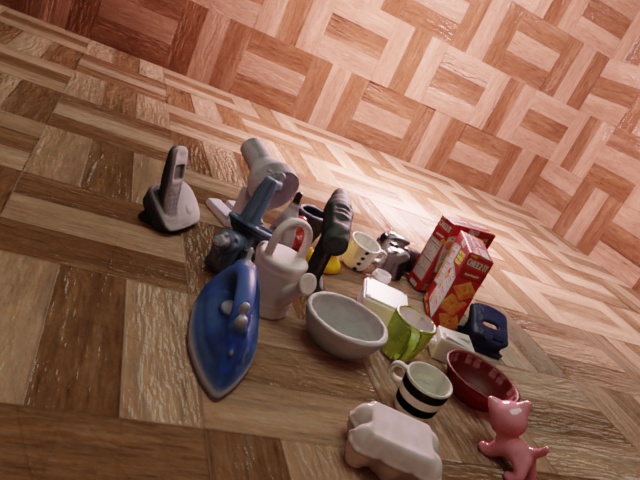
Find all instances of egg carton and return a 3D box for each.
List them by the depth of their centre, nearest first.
[{"bbox_3d":[0.108,0.304,0.842,0.150,0.069,0.107,24,20,-4],"label":"egg carton"}]

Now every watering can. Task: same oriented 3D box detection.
[{"bbox_3d":[-0.068,0.050,1.081,0.172,0.194,0.101,34,21,23],"label":"watering can"}]

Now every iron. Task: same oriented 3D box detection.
[{"bbox_3d":[-0.134,0.119,0.907,0.119,0.141,0.258,20,21,-16],"label":"iron"}]

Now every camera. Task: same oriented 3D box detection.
[{"bbox_3d":[0.224,0.044,1.588,0.137,0.101,0.143,20,21,-16],"label":"camera"}]

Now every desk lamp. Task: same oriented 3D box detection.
[{"bbox_3d":[-0.163,-0.125,1.377,0.118,0.213,0.202,5,28,-45],"label":"desk lamp"}]

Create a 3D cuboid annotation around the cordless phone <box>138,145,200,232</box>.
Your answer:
[{"bbox_3d":[-0.300,-0.115,1.228,0.094,0.185,0.148,29,20,9],"label":"cordless phone"}]

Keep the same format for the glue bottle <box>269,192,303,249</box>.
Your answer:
[{"bbox_3d":[-0.078,-0.033,1.308,0.037,0.173,0.078,5,28,-44],"label":"glue bottle"}]

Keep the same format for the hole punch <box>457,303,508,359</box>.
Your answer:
[{"bbox_3d":[0.403,0.218,1.384,0.109,0.091,0.101,22,20,-10],"label":"hole punch"}]

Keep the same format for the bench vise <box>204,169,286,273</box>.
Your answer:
[{"bbox_3d":[-0.134,-0.031,1.166,0.121,0.219,0.207,24,20,-4],"label":"bench vise"}]

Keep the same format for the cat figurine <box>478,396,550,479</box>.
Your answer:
[{"bbox_3d":[0.332,0.331,0.976,0.067,0.117,0.127,8,26,-41],"label":"cat figurine"}]

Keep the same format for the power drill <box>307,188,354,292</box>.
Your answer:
[{"bbox_3d":[0.012,0.005,1.271,0.076,0.208,0.229,22,20,-10],"label":"power drill"}]

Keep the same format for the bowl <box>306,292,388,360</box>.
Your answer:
[{"bbox_3d":[0.039,0.173,1.080,0.167,0.074,0.167,23,20,-8],"label":"bowl"}]

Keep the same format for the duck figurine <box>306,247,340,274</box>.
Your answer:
[{"bbox_3d":[0.015,0.029,1.395,0.105,0.086,0.077,16,22,-26],"label":"duck figurine"}]

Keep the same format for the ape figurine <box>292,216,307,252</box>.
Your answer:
[{"bbox_3d":[-0.062,-0.019,1.413,0.076,0.092,0.077,12,24,-34],"label":"ape figurine"}]

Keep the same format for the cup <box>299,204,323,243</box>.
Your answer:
[{"bbox_3d":[-0.032,-0.038,1.493,0.092,0.095,0.117,21,20,-14],"label":"cup"}]
